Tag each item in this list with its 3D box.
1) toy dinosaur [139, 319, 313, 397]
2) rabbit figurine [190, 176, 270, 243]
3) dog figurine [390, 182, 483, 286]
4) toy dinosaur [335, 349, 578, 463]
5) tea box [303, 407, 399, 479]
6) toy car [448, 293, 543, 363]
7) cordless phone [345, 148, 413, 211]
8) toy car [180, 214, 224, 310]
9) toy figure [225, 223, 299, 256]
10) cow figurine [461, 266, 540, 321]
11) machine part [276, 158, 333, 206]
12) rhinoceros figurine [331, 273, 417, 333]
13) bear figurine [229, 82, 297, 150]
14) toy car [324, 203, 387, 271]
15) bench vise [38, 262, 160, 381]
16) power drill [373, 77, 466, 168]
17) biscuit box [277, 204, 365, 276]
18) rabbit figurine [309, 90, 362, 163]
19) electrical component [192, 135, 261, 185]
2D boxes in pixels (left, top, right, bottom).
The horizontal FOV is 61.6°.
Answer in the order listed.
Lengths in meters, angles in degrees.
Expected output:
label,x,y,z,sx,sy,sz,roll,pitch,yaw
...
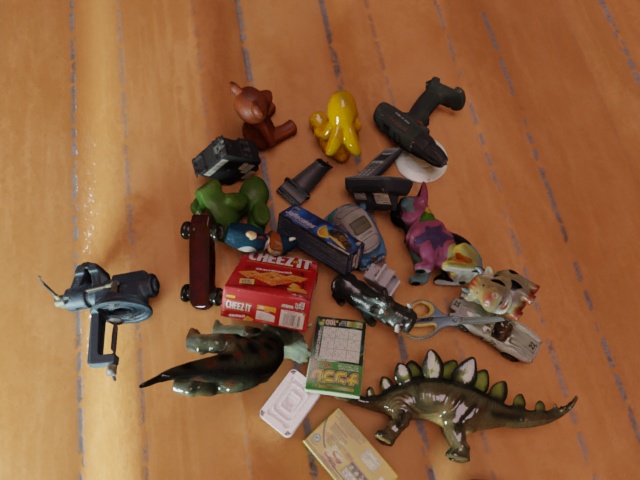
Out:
label,x,y,z,sx,sy,sz,roll,pitch,yaw
toy dinosaur,-0.136,0.213,0.983,0.192,0.405,0.131,-3,99,16
rabbit figurine,-0.175,-0.079,1.191,0.170,0.121,0.159,-34,77,-30
dog figurine,0.254,-0.017,1.186,0.192,0.108,0.219,-1,66,5
toy dinosaur,0.264,0.326,1.054,0.472,0.105,0.198,11,69,3
tea box,0.056,0.417,1.029,0.098,0.068,0.170,-38,74,-16
toy car,0.369,0.186,1.139,0.202,0.056,0.073,32,71,9
cordless phone,0.160,-0.154,1.231,0.147,0.088,0.184,6,44,45
toy car,-0.246,0.047,1.133,0.089,0.053,0.202,3,96,20
toy figure,-0.121,0.002,1.132,0.154,0.064,0.057,13,106,-16
cow figurine,0.374,0.103,1.111,0.127,0.195,0.085,35,112,20
machine part,-0.032,-0.139,1.258,0.139,0.039,0.084,-42,71,-15
rhinoceros figurine,0.113,0.128,1.122,0.190,0.112,0.073,30,68,17
bear figurine,-0.134,-0.295,1.230,0.132,0.195,0.120,-42,73,-18
toy car,0.078,-0.017,1.182,0.109,0.102,0.162,-30,71,-12
bench vise,-0.436,0.156,1.082,0.224,0.128,0.241,-5,62,-6
power drill,0.261,-0.287,1.296,0.232,0.085,0.207,36,75,25
biscuit box,-0.002,-0.003,1.157,0.203,0.062,0.059,31,43,27
rabbit figurine,0.041,-0.264,1.238,0.122,0.173,0.162,1,64,-6
electrical component,-0.203,-0.178,1.214,0.115,0.134,0.058,-28,70,33
